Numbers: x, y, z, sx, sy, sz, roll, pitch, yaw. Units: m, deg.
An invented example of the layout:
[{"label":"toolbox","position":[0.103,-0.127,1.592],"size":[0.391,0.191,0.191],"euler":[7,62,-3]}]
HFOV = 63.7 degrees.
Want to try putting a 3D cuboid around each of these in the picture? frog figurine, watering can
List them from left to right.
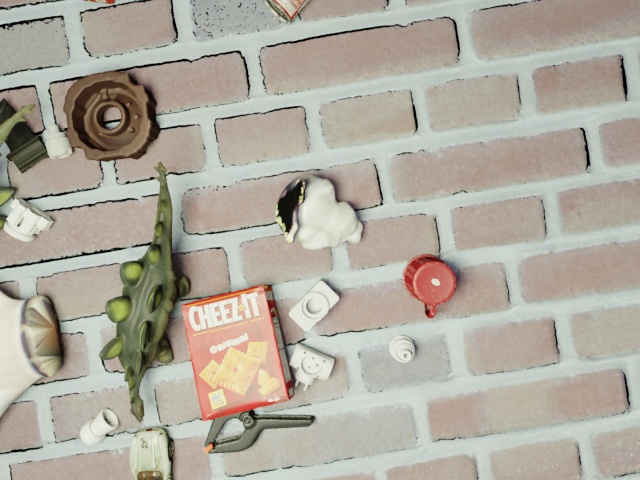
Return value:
[{"label":"watering can","position":[-0.592,0.240,0.962],"size":[0.224,0.104,0.346],"euler":[-12,94,0]},{"label":"frog figurine","position":[0.003,-0.049,0.970],"size":[0.159,0.122,0.138],"euler":[8,82,-35]}]
